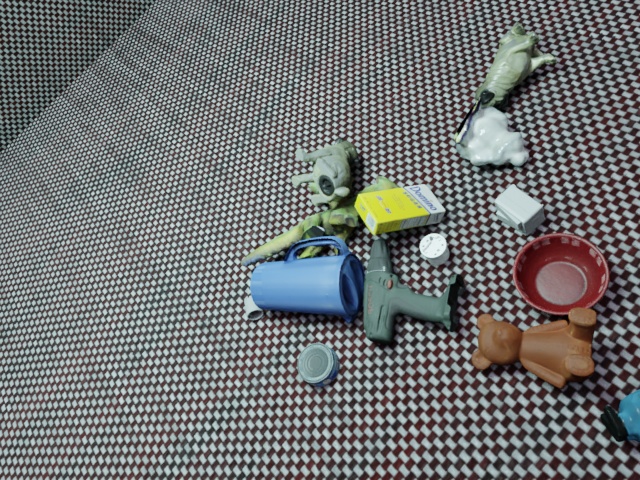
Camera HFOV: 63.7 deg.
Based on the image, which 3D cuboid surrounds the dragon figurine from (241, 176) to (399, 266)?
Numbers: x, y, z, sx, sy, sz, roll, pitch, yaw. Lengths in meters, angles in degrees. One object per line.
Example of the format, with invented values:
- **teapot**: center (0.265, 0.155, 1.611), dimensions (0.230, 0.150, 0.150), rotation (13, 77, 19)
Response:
- **dragon figurine**: center (0.004, -0.063, 1.252), dimensions (0.409, 0.119, 0.249), rotation (-11, 41, 19)

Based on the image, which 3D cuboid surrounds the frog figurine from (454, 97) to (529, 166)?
- **frog figurine**: center (0.388, -0.222, 1.152), dimensions (0.159, 0.120, 0.140), rotation (30, 65, 0)
